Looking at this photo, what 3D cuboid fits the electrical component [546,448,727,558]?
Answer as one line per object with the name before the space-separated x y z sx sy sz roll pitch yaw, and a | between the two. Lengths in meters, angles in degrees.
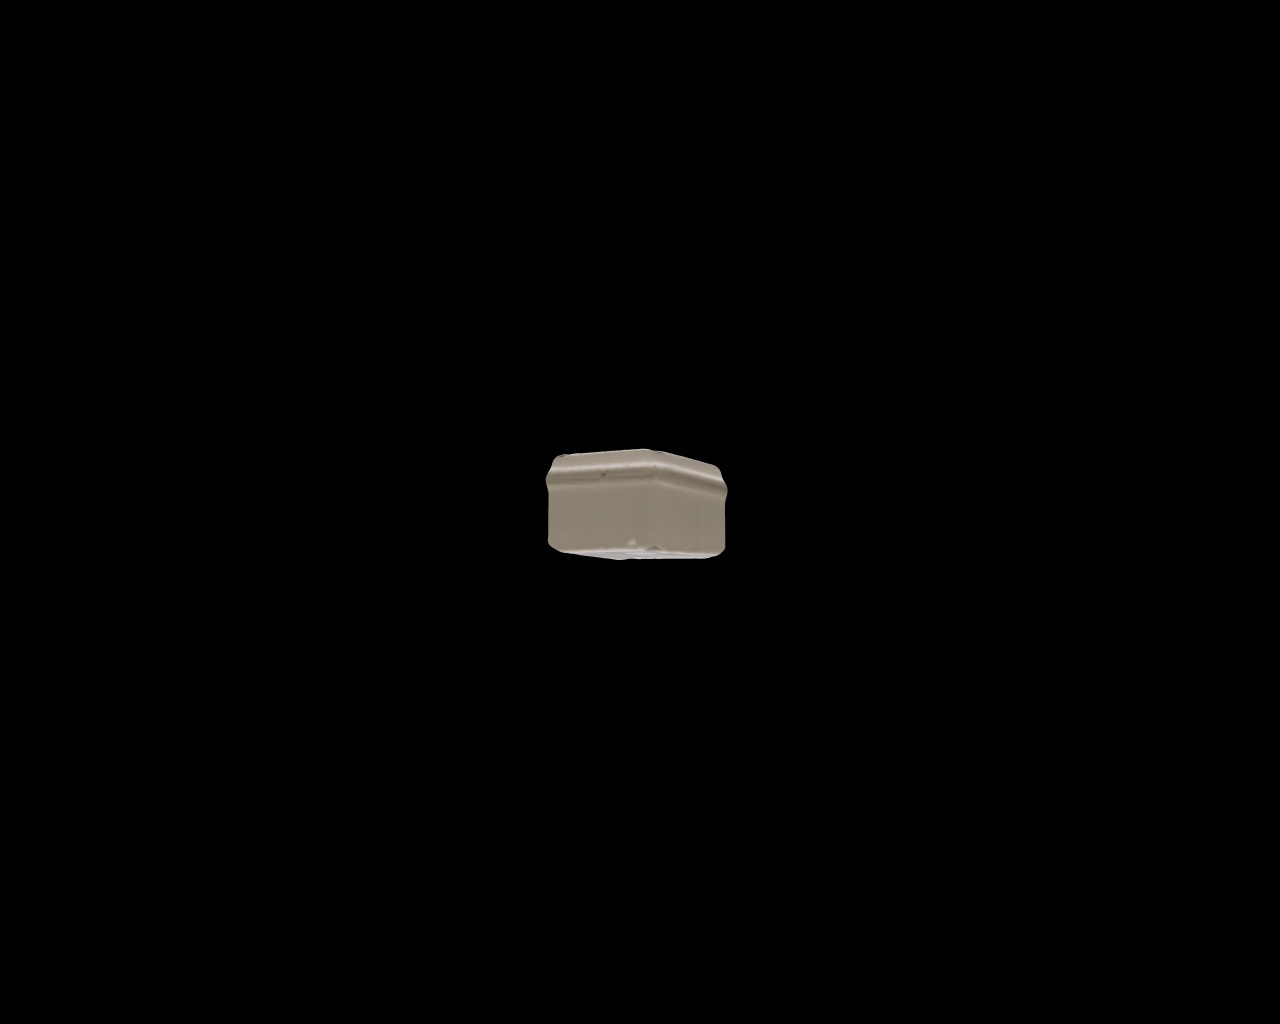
electrical component | 0.001 -0.003 0.650 0.078 0.057 0.113 -2 -5 24
